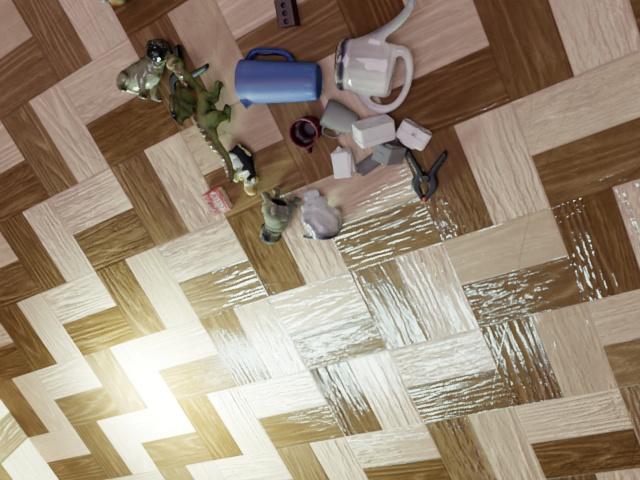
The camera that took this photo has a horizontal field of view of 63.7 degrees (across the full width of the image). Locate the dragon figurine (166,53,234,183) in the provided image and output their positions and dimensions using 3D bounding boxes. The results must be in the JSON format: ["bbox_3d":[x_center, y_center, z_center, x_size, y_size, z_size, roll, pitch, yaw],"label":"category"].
[{"bbox_3d":[-0.372,-0.370,1.547,0.121,0.244,0.412,-20,85,26],"label":"dragon figurine"}]

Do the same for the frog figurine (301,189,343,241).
[{"bbox_3d":[0.005,-0.083,1.651,0.138,0.124,0.158,-7,104,-16],"label":"frog figurine"}]

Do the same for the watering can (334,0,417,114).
[{"bbox_3d":[0.151,-0.510,1.415,0.224,0.106,0.339,12,132,10],"label":"watering can"}]
